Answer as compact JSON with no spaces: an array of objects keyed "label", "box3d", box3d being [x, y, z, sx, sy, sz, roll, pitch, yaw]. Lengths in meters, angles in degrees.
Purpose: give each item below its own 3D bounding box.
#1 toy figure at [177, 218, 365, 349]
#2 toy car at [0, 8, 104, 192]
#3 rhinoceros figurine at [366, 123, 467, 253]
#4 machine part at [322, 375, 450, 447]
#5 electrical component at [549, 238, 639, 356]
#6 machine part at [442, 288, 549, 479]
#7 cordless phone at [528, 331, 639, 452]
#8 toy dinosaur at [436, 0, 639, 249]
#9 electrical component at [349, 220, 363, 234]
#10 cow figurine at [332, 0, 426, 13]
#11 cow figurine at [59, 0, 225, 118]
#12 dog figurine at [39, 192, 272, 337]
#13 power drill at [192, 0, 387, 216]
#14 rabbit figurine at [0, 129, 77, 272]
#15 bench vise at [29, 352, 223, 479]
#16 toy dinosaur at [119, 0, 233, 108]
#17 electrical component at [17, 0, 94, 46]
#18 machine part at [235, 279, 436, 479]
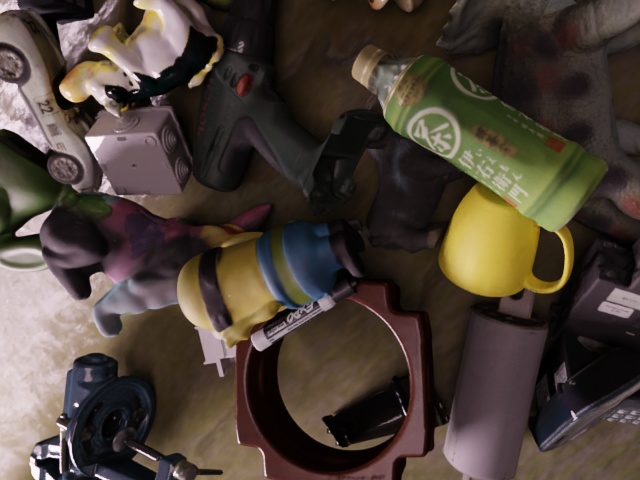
[{"label":"toy figure","box3d":[-0.049,0.030,0.511,0.180,0.082,0.089,-25,100,18]},{"label":"toy car","box3d":[-0.287,-0.144,0.584,0.056,0.074,0.201,-16,120,3]},{"label":"rhinoceros figurine","box3d":[0.095,-0.080,0.547,0.112,0.073,0.190,14,104,20]},{"label":"machine part","box3d":[0.073,0.198,0.612,0.139,0.039,0.084,-21,100,13]},{"label":"electrical component","box3d":[0.296,0.058,0.500,0.115,0.058,0.134,18,138,6]},{"label":"machine part","box3d":[0.181,0.156,0.560,0.079,0.079,0.243,10,102,10]},{"label":"cordless phone","box3d":[0.305,0.161,0.503,0.184,0.146,0.089,9,57,11]},{"label":"toy dinosaur","box3d":[0.227,-0.114,0.492,0.192,0.131,0.404,-8,106,31]},{"label":"electrical component","box3d":[-0.001,-0.002,0.580,0.094,0.063,0.021,-13,97,15]},{"label":"cow figurine","box3d":[0.031,-0.289,0.494,0.194,0.086,0.127,37,107,-28]},{"label":"cow figurine","box3d":[-0.179,-0.175,0.540,0.167,0.068,0.098,-32,117,23]},{"label":"dog figurine","box3d":[-0.162,0.002,0.589,0.219,0.108,0.191,-23,114,10]},{"label":"power drill","box3d":[-0.040,-0.135,0.535,0.207,0.086,0.232,33,110,23]},{"label":"rabbit figurine","box3d":[-0.373,-0.026,0.633,0.159,0.121,0.170,36,92,-17]},{"label":"bench vise","box3d":[-0.245,0.259,0.638,0.241,0.128,0.223,9,82,29]},{"label":"toy dinosaur","box3d":[-0.159,-0.329,0.542,0.199,0.105,0.470,22,114,4]},{"label":"electrical component","box3d":[-0.294,-0.266,0.595,0.048,0.075,0.119,-5,94,14]},{"label":"machine part","box3d":[0.017,0.143,0.564,0.202,0.087,0.201,-4,82,16]}]
